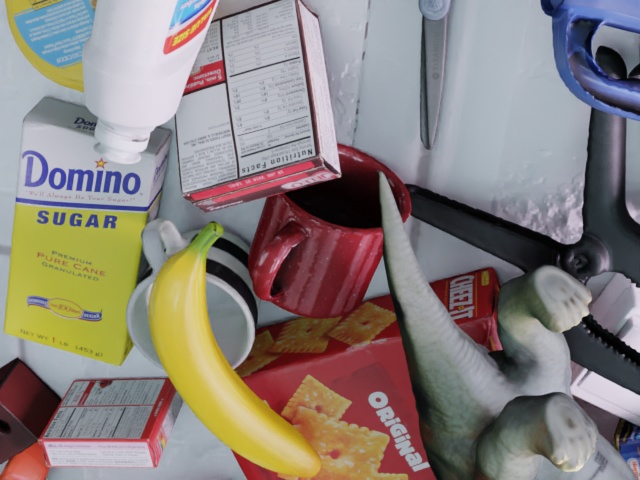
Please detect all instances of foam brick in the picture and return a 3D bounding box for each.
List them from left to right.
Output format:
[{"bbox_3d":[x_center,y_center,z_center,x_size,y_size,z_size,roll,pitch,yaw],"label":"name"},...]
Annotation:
[{"bbox_3d":[-0.252,0.139,0.832,0.078,0.051,0.053,-32,110,25],"label":"foam brick"}]

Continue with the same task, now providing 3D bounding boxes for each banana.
[{"bbox_3d":[-0.062,0.084,0.680,0.070,0.037,0.198,-12,118,17],"label":"banana"}]

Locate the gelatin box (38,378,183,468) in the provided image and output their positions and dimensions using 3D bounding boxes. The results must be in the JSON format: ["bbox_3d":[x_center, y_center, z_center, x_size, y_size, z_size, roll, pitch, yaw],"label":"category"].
[{"bbox_3d":[-0.156,0.137,0.801,0.089,0.073,0.030,-3,120,12],"label":"gelatin box"}]

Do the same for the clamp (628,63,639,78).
[{"bbox_3d":[0.254,-0.057,0.612,0.171,0.039,0.120,-14,95,-13],"label":"clamp"}]

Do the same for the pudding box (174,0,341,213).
[{"bbox_3d":[-0.040,-0.081,0.634,0.090,0.113,0.039,-14,161,17],"label":"pudding box"}]

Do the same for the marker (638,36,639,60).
[{"bbox_3d":[0.205,-0.067,0.647,0.020,0.020,0.121,-4,119,13],"label":"marker"}]

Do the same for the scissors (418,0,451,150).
[{"bbox_3d":[0.051,-0.153,0.627,0.096,0.016,0.202,18,122,1],"label":"scissors"}]

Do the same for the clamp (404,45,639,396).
[{"bbox_3d":[0.165,0.001,0.645,0.165,0.036,0.210,-43,79,27],"label":"clamp"}]

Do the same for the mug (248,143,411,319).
[{"bbox_3d":[-0.004,0.001,0.673,0.093,0.117,0.082,31,128,14],"label":"mug"}]

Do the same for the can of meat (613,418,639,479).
[{"bbox_3d":[0.246,0.144,0.716,0.084,0.102,0.057,-14,88,20],"label":"can of meat"}]

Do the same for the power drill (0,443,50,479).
[{"bbox_3d":[-0.177,0.234,0.871,0.187,0.057,0.185,31,121,-8],"label":"power drill"}]

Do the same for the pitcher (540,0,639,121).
[{"bbox_3d":[0.239,-0.137,0.535,0.243,0.145,0.149,15,138,-2],"label":"pitcher"}]

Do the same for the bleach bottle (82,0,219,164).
[{"bbox_3d":[-0.077,-0.161,0.577,0.068,0.102,0.251,24,115,8],"label":"bleach bottle"}]

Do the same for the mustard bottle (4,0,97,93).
[{"bbox_3d":[-0.144,-0.150,0.639,0.096,0.058,0.191,-18,116,9],"label":"mustard bottle"}]

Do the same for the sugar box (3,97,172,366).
[{"bbox_3d":[-0.163,-0.003,0.737,0.093,0.048,0.176,15,123,2],"label":"sugar box"}]

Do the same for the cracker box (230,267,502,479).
[{"bbox_3d":[0.044,0.127,0.760,0.214,0.072,0.164,-15,117,17],"label":"cracker box"}]
